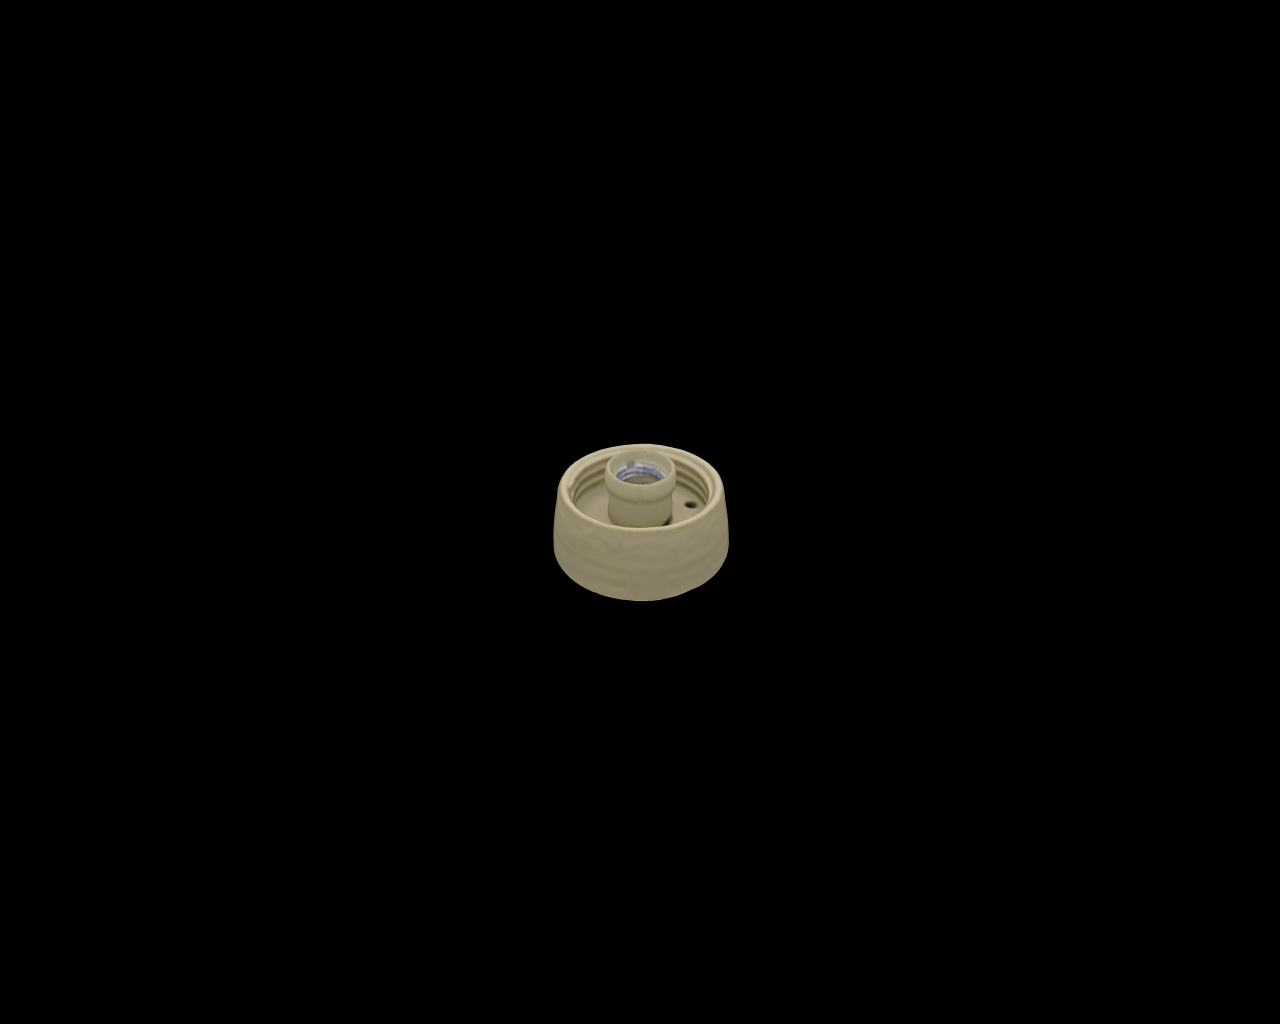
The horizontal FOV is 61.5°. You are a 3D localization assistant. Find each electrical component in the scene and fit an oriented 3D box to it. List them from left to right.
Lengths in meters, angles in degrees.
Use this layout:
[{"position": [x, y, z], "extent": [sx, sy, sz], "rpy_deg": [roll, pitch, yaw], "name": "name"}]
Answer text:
[{"position": [0.001, -0.003, 0.650], "extent": [0.108, 0.060, 0.108], "rpy_deg": [0, 35, 0], "name": "electrical component"}]
